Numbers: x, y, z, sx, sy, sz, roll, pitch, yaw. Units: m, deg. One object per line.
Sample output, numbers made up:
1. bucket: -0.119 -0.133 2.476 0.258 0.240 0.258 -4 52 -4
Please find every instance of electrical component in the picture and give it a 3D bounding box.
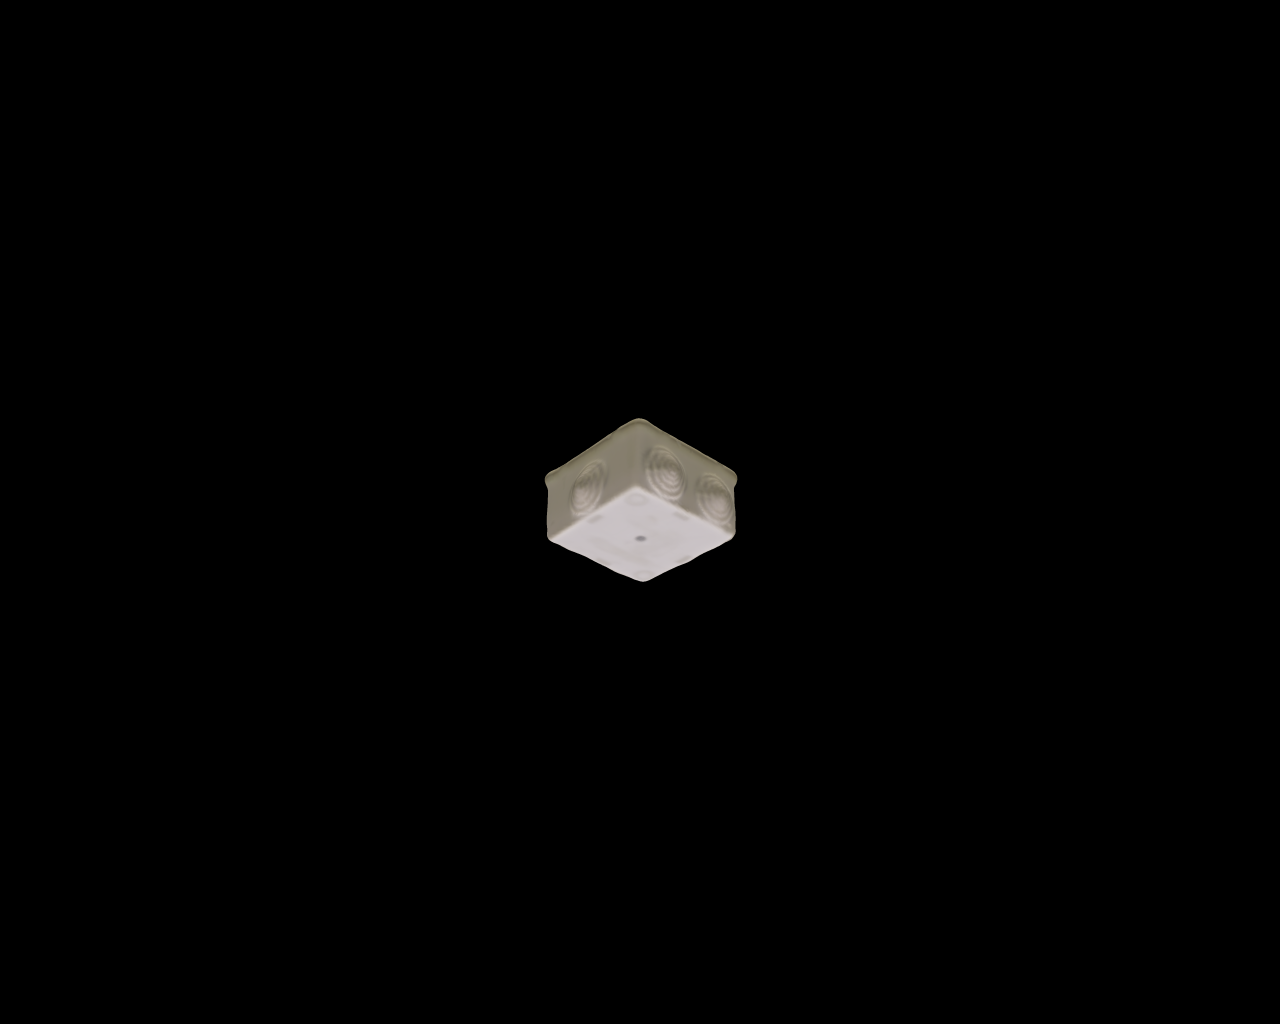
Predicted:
1. electrical component: 0.001 -0.003 0.650 0.099 0.048 0.099 27 -41 -36
